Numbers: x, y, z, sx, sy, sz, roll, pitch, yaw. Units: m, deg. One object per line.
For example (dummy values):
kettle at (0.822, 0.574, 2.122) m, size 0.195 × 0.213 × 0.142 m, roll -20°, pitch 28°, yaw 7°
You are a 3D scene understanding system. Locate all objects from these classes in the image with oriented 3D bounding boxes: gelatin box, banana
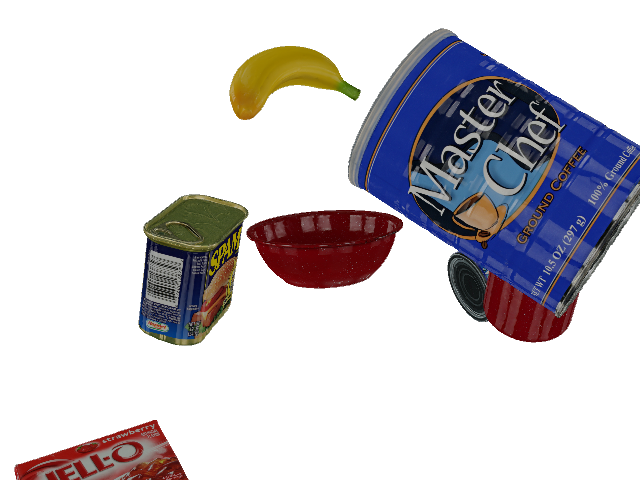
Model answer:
gelatin box at (-0.124, 0.144, 0.611) m, size 0.089 × 0.030 × 0.073 m, roll -15°, pitch 27°, yaw -19°
banana at (-0.033, -0.149, 0.982) m, size 0.070 × 0.037 × 0.197 m, roll 37°, pitch 30°, yaw 20°

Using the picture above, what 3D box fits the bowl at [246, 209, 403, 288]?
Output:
bowl at (0.006, 0.011, 1.098) m, size 0.162 × 0.055 × 0.162 m, roll -4°, pitch 13°, yaw 1°

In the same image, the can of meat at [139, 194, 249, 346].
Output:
can of meat at (-0.098, 0.022, 0.815) m, size 0.057 × 0.084 × 0.102 m, roll 14°, pitch 22°, yaw 10°

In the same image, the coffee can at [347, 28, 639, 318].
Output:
coffee can at (0.101, -0.038, 0.591) m, size 0.140 × 0.103 × 0.102 m, roll 34°, pitch 10°, yaw 15°

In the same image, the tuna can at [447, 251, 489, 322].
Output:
tuna can at (0.178, 0.047, 1.188) m, size 0.033 × 0.086 × 0.086 m, roll -23°, pitch 8°, yaw -20°

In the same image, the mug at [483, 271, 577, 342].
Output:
mug at (0.186, 0.030, 0.969) m, size 0.093 × 0.081 × 0.117 m, roll -17°, pitch 44°, yaw -22°
